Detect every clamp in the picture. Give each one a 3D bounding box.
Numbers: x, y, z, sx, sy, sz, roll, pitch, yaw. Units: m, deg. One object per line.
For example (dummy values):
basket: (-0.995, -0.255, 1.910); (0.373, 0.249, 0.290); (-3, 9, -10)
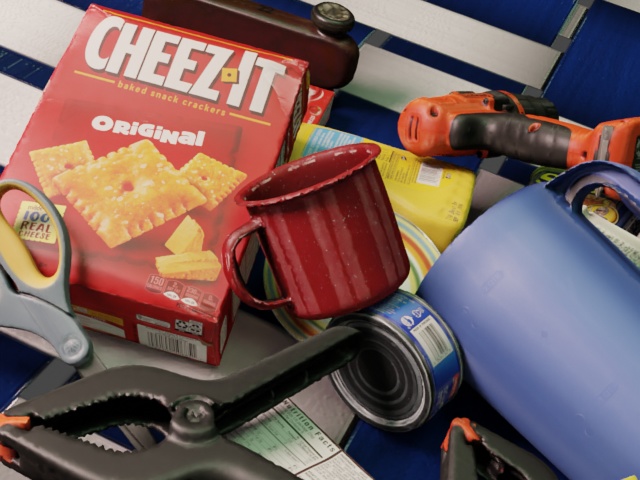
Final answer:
clamp: (-0.059, 0.109, 0.549); (0.209, 0.036, 0.164); (-3, 36, -14)
clamp: (0.128, 0.171, 0.595); (0.120, 0.039, 0.171); (1, 45, -27)

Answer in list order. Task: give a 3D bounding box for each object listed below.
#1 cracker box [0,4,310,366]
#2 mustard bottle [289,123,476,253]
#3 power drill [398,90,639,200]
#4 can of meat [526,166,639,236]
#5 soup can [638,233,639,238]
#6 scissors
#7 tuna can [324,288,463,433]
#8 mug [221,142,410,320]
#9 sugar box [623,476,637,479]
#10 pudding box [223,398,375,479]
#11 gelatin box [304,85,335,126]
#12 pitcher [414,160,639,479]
cracker box: (-0.112, -0.043, 0.706); (0.164, 0.072, 0.213); (16, 60, 3)
mustard bottle: (0.020, -0.047, 0.824); (0.191, 0.058, 0.096); (18, 35, 4)
power drill: (0.181, -0.078, 0.813); (0.184, 0.057, 0.188); (-11, 19, -43)
can of meat: (0.191, -0.010, 0.819); (0.102, 0.057, 0.083); (13, 35, 33)
soup can: (0.248, 0.032, 0.763); (0.068, 0.068, 0.102); (27, 58, 16)
scissors: (-0.161, 0.063, 0.614); (0.096, 0.016, 0.202); (-22, 82, 1)
tuna can: (0.043, 0.074, 0.652); (0.086, 0.086, 0.033); (34, 43, 24)
mug: (-0.004, 0.001, 0.640); (0.117, 0.081, 0.093); (-28, 17, -25)
sugar box: (0.156, 0.210, 0.510); (0.093, 0.048, 0.176); (-11, 58, -30)
pudding box: (-0.033, 0.143, 0.579); (0.113, 0.039, 0.090); (-21, 47, -40)
gelatin box: (-0.034, -0.107, 0.907); (0.073, 0.030, 0.089); (19, 37, 6)
pitcher: (0.182, 0.079, 0.634); (0.144, 0.149, 0.243); (-33, 62, -21)
